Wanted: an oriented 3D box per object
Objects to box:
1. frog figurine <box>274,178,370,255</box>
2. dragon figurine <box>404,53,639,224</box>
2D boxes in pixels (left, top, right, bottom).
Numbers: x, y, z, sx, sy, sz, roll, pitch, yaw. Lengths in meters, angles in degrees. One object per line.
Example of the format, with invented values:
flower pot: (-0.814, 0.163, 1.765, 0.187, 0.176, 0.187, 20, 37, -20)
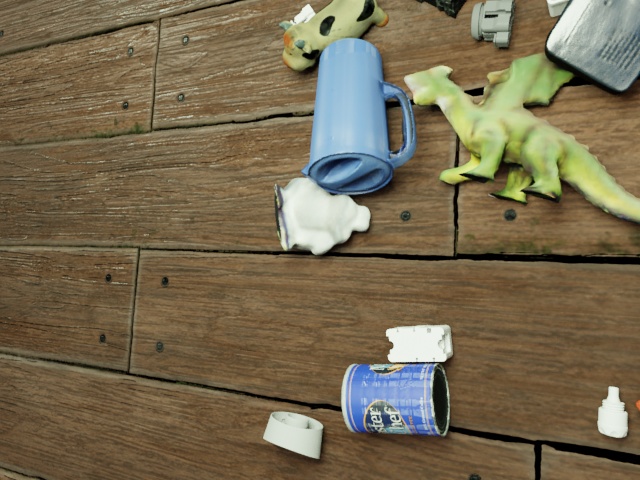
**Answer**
frog figurine: (0.003, -0.045, 0.900, 0.160, 0.120, 0.140, -7, 69, -11)
dragon figurine: (0.315, -0.172, 0.757, 0.412, 0.121, 0.244, 16, 82, 18)
